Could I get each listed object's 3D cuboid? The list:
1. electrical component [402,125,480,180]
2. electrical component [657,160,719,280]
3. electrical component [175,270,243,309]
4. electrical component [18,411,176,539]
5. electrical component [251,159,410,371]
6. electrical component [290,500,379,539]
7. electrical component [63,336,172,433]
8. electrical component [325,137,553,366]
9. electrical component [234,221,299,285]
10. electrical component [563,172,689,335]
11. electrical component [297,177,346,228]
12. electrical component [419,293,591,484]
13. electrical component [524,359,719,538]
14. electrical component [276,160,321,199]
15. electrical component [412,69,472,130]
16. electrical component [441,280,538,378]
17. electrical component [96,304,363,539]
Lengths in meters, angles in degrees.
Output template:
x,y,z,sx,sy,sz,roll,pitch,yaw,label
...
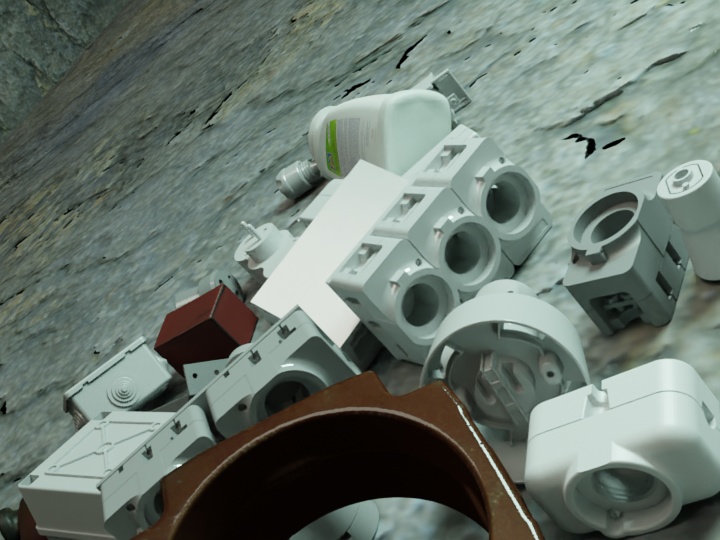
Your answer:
x,y,z,sx,sy,sz,roll,pitch,yaw,label
0.080,-0.071,0.901,0.083,0.047,0.075,-42,25,1,electrical component
0.204,-0.032,0.634,0.044,0.065,0.044,-31,24,16,electrical component
-0.151,0.030,1.078,0.055,0.045,0.045,-29,28,26,electrical component
-0.192,0.163,0.855,0.109,0.056,0.108,-4,26,33,electrical component
0.000,0.000,0.852,0.089,0.061,0.150,27,70,29,electrical component
-0.024,0.156,0.688,0.055,0.047,0.055,-33,26,19,electrical component
-0.224,0.114,0.996,0.100,0.048,0.099,-38,-3,-22,electrical component
0.062,-0.014,0.785,0.150,0.089,0.062,-50,26,-16,electrical component
-0.087,-0.019,1.028,0.052,0.073,0.138,-47,25,-10,electrical component
0.168,-0.013,0.672,0.050,0.055,0.089,-16,35,44,electrical component
0.002,-0.043,0.952,0.061,0.061,0.096,-50,26,-15,electrical component
0.085,0.065,0.622,0.099,0.099,0.064,-30,22,25,electrical component
0.134,0.094,0.549,0.095,0.053,0.059,-26,29,31,electrical component
-0.060,-0.104,1.174,0.061,0.035,0.035,-29,28,20,electrical component
0.067,-0.154,1.061,0.081,0.042,0.063,-34,28,18,electrical component
0.079,0.054,0.707,0.079,0.043,0.077,-26,29,30,electrical component
-0.072,0.130,0.730,0.186,0.105,0.060,-42,25,1,electrical component
